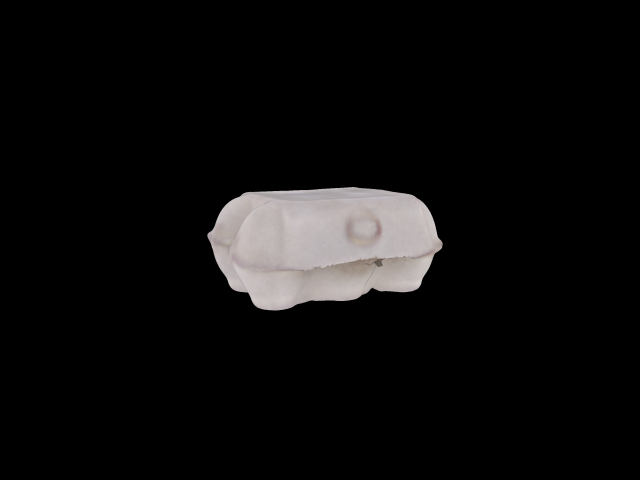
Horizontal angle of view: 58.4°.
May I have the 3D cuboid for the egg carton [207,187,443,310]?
[{"bbox_3d":[0.004,0.001,0.400,0.151,0.069,0.107,-5,11,-28],"label":"egg carton"}]
